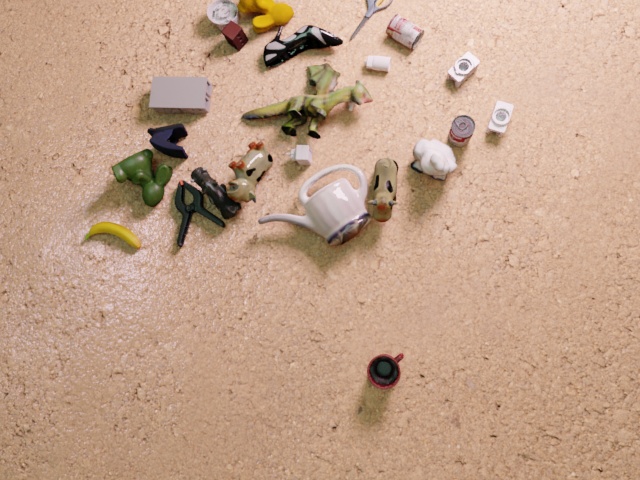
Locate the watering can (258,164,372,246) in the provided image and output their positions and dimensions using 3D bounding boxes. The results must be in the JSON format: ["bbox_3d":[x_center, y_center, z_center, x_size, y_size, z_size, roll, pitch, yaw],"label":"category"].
[{"bbox_3d":[0.005,-0.078,1.541,0.347,0.103,0.226,-34,79,2],"label":"watering can"}]

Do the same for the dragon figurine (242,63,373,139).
[{"bbox_3d":[-0.035,-0.455,1.624,0.412,0.120,0.247,15,66,24],"label":"dragon figurine"}]

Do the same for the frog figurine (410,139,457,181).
[{"bbox_3d":[0.332,-0.241,1.492,0.123,0.158,0.138,-45,79,0],"label":"frog figurine"}]
